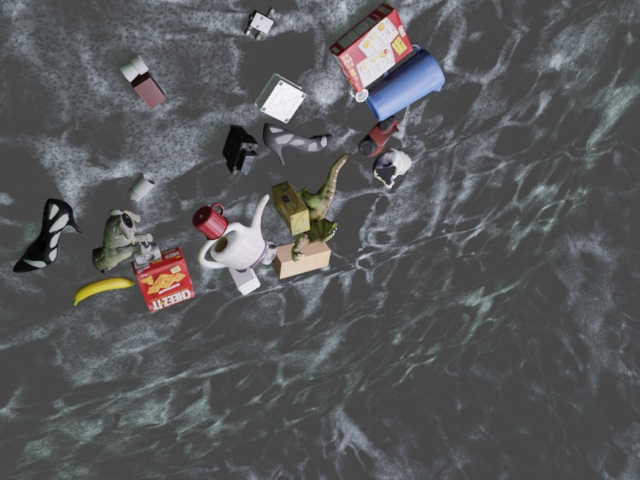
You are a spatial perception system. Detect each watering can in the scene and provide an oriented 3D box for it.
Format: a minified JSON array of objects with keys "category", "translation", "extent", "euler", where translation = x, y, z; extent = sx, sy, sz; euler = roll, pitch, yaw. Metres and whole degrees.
[{"category":"watering can","translation":[-0.258,-0.005,1.780],"extent":[0.346,0.106,0.221],"euler":[-40,143,9]}]

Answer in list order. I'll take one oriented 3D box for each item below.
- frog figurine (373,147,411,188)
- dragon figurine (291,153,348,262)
[{"category":"frog figurine","translation":[0.270,-0.287,1.910],"extent":[0.163,0.123,0.134],"euler":[-54,145,-38]},{"category":"dragon figurine","translation":[0.005,-0.090,1.789],"extent":[0.121,0.248,0.404],"euler":[20,119,-39]}]
